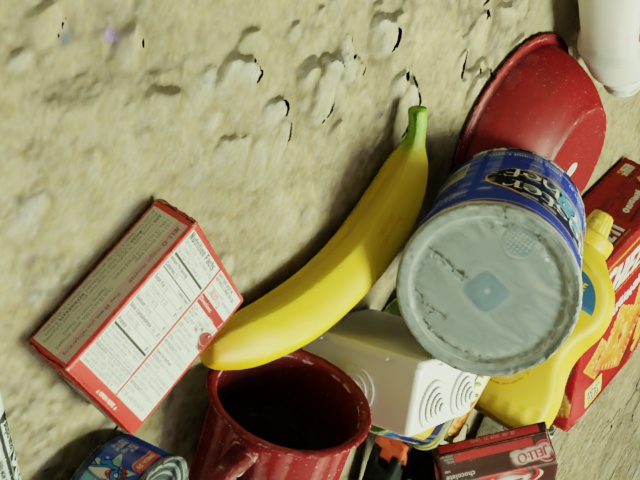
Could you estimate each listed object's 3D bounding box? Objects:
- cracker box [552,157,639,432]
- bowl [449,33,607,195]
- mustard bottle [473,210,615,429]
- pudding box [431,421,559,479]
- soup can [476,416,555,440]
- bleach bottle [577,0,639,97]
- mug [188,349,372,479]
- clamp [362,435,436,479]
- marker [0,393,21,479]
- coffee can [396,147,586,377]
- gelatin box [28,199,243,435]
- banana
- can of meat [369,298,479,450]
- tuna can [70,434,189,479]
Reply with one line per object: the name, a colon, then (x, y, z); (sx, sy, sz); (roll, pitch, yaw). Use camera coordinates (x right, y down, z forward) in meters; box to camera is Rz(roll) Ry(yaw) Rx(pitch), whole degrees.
cracker box: (0.264, 0.055, 1.020); (0.164, 0.072, 0.214); (-39, 144, -35)
bowl: (0.158, -0.062, 0.763); (0.161, 0.055, 0.162); (-38, 144, -35)
mustard bottle: (0.183, 0.059, 0.868); (0.191, 0.096, 0.058); (-57, 149, -6)
pudding box: (0.136, 0.183, 0.832); (0.090, 0.039, 0.113); (-12, 153, 3)
soup can: (0.174, 0.212, 1.022); (0.068, 0.069, 0.102); (3, 112, -58)
bleach bottle: (0.207, -0.194, 0.704); (0.102, 0.068, 0.251); (-54, 151, -23)
mug: (-0.032, 0.122, 0.585); (0.117, 0.093, 0.082); (-39, 151, -57)
clamp: (0.072, 0.205, 0.883); (0.164, 0.036, 0.210); (-44, 150, -28)
marker: (-0.142, 0.106, 0.472); (0.020, 0.020, 0.121); (-37, 143, -36)
coffee can: (0.109, 0.008, 0.652); (0.140, 0.103, 0.103); (-50, 159, -67)
gelatin box: (-0.082, 0.036, 0.495); (0.089, 0.030, 0.073); (-51, 148, -17)
banana: (0.007, 0.010, 0.611); (0.197, 0.037, 0.069); (-51, 130, -21)
can of meat: (0.067, 0.094, 0.757); (0.102, 0.058, 0.083); (-61, 149, 0)
tuna can: (-0.102, 0.141, 0.533); (0.086, 0.034, 0.086); (-57, 160, -34)
